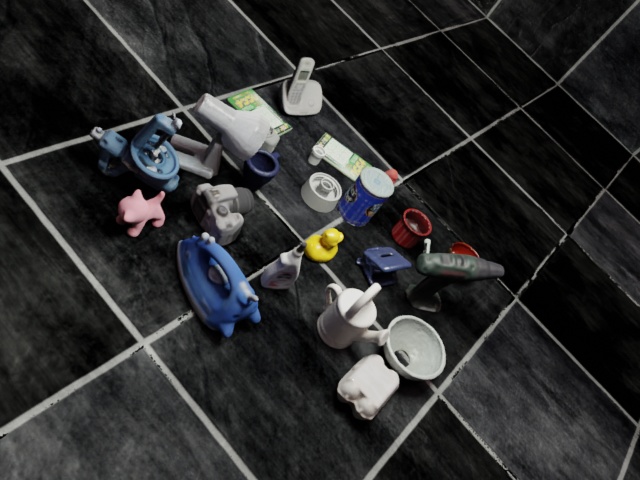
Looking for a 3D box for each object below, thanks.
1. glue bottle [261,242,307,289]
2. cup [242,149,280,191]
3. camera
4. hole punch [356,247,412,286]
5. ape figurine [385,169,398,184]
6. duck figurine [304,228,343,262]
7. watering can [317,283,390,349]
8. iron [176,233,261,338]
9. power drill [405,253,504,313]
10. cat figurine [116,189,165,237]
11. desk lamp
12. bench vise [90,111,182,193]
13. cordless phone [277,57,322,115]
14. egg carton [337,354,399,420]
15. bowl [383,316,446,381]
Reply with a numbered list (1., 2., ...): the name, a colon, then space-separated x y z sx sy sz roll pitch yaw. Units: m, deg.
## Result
1. glue bottle: -0.071 0.055 1.300 0.078 0.173 0.037 3 54 -30
2. cup: -0.156 -0.180 1.488 0.091 0.094 0.118 43 45 5
3. camera: -0.216 -0.077 1.365 0.137 0.100 0.143 -17 66 -39
4. hole punch: 0.168 0.059 1.504 0.109 0.091 0.101 -7 60 -36
5. ape figurine: 0.198 -0.174 1.705 0.078 0.092 0.076 -16 66 -39
6. duck figurine: 0.013 0.005 1.454 0.105 0.086 0.077 -11 62 -37
7. watering can: 0.084 0.165 1.295 0.173 0.193 0.101 33 45 -5
8. iron: -0.219 0.070 1.220 0.119 0.141 0.258 -23 70 -41
9. power drill: 0.329 0.105 1.485 0.230 0.208 0.075 13 50 -23
10. cat figurine: -0.388 -0.067 1.239 0.067 0.117 0.128 47 46 9
11. desk lamp: -0.249 -0.250 1.401 0.204 0.213 0.118 18 48 -19
12. bench vise: -0.398 -0.204 1.268 0.208 0.219 0.121 8 52 -27
13. cordless phone: -0.039 -0.466 1.721 0.148 0.185 0.094 -13 63 -38
14. egg carton: 0.107 0.324 1.273 0.107 0.069 0.151 46 45 7
15. bowl: 0.214 0.271 1.378 0.168 0.074 0.167 17 49 -20
